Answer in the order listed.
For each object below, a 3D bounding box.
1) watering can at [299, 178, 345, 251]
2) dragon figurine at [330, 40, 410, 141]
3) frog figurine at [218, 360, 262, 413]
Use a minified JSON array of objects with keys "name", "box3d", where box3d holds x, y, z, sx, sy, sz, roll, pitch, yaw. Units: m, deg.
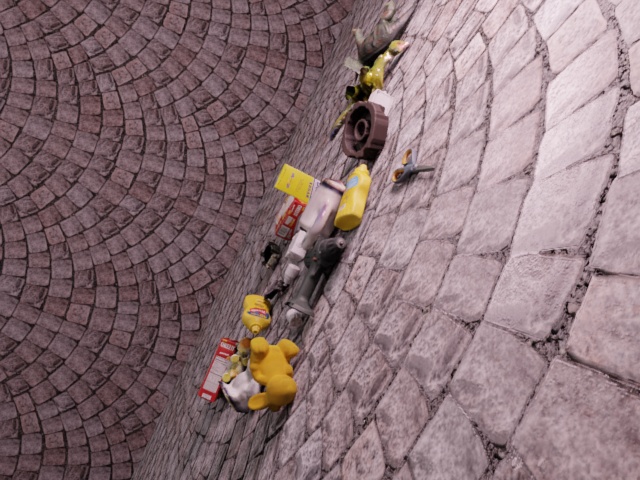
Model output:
[{"name":"watering can","box3d":[0.005,-0.077,1.532,0.224,0.104,0.349,-61,3,4]},{"name":"dragon figurine","box3d":[0.165,-0.531,1.786,0.403,0.122,0.248,-43,13,46]},{"name":"frog figurine","box3d":[-0.193,0.405,1.459,0.160,0.123,0.136,-31,-4,-15]}]
